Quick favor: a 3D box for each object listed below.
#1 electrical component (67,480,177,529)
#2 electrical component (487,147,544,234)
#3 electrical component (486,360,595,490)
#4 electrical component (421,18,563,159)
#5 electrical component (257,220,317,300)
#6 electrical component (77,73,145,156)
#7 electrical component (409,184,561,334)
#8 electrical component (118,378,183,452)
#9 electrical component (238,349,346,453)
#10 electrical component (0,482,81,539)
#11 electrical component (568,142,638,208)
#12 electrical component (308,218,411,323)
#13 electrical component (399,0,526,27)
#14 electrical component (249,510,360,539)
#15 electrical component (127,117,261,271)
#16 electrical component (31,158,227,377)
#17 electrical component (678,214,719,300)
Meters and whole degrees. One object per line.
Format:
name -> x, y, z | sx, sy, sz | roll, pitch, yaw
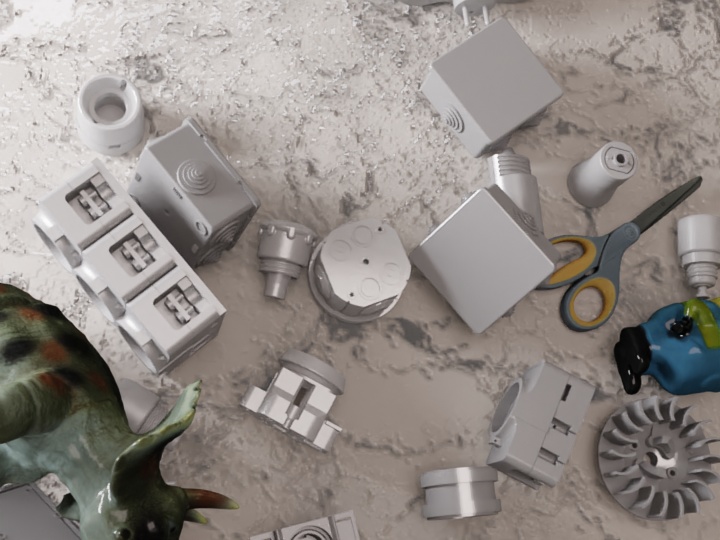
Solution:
electrical component -> -0.175, 0.170, 0.794 | 0.079, 0.044, 0.077 | -3, 75, -13
electrical component -> 0.132, -0.066, 0.925 | 0.043, 0.043, 0.081 | -2, 75, -12
electrical component -> 0.142, 0.124, 0.870 | 0.056, 0.050, 0.089 | 28, 71, -4
electrical component -> 0.113, -0.157, 0.943 | 0.100, 0.048, 0.099 | -35, 84, -18
electrical component -> -0.063, -0.008, 0.868 | 0.048, 0.048, 0.062 | 13, 82, -8
electrical component -> -0.202, -0.127, 0.869 | 0.055, 0.047, 0.055 | 3, 74, -11
electrical component -> 0.104, -0.011, 0.880 | 0.100, 0.048, 0.099 | -43, 86, 24
electrical component -> -0.164, 0.114, 0.813 | 0.062, 0.043, 0.043 | 33, 71, -3
electrical component -> -0.046, 0.098, 0.835 | 0.078, 0.058, 0.057 | 29, 74, -3
electrical component -> -0.243, 0.194, 0.749 | 0.096, 0.062, 0.061 | 38, 113, 23
electrical component -> 0.213, -0.085, 0.935 | 0.044, 0.065, 0.044 | 3, 74, -11
electrical component -> 0.000, 0.000, 0.874 | 0.080, 0.051, 0.080 | 3, 74, -11
electrical component -> 0.100, -0.252, 0.965 | 0.138, 0.052, 0.073 | -5, 76, -13
electrical component -> -0.031, 0.248, 0.793 | 0.079, 0.063, 0.121 | -12, 77, -15
electrical component -> -0.133, -0.055, 0.838 | 0.048, 0.099, 0.099 | -37, 85, -32
electrical component -> -0.176, 0.003, 0.816 | 0.062, 0.089, 0.150 | -39, 86, -19
electrical component -> 0.301, -0.013, 0.947 | 0.040, 0.040, 0.078 | 7, 74, -10
